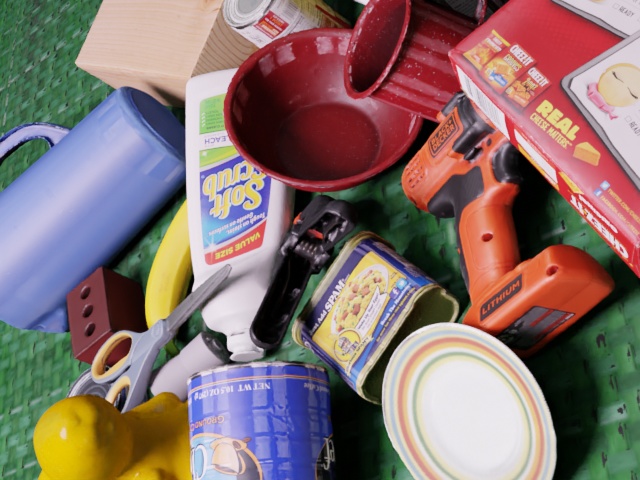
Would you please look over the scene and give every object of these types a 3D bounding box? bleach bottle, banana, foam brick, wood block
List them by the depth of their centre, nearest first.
[{"bbox_3d":[-0.060,-0.022,0.903,0.102,0.068,0.251,-7,68,4],"label":"bleach bottle"},{"bbox_3d":[-0.116,0.012,0.968,0.070,0.037,0.198,11,77,30],"label":"banana"},{"bbox_3d":[-0.198,0.074,0.997,0.053,0.051,0.078,-38,47,22],"label":"foam brick"},{"bbox_3d":[-0.140,-0.187,1.057,0.206,0.090,0.091,15,79,46],"label":"wood block"}]

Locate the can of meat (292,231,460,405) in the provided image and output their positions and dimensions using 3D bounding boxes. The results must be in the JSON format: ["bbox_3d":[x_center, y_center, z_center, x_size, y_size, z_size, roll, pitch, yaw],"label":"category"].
[{"bbox_3d":[0.041,0.057,0.775,0.084,0.057,0.102,38,97,45],"label":"can of meat"}]

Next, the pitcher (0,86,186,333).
[{"bbox_3d":[-0.241,-0.041,1.039,0.243,0.149,0.145,-42,39,14],"label":"pitcher"}]

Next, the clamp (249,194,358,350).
[{"bbox_3d":[-0.005,0.001,0.799,0.120,0.039,0.171,-50,11,21],"label":"clamp"}]

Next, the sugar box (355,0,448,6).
[{"bbox_3d":[0.016,-0.229,0.886,0.176,0.093,0.048,37,107,28],"label":"sugar box"}]

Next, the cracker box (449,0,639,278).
[{"bbox_3d":[0.208,-0.108,0.606,0.214,0.072,0.164,-40,64,2],"label":"cracker box"}]

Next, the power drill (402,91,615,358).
[{"bbox_3d":[0.131,-0.031,0.707,0.185,0.057,0.187,-52,37,43],"label":"power drill"}]

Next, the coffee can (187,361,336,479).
[{"bbox_3d":[-0.039,0.164,0.742,0.103,0.102,0.140,-19,66,36],"label":"coffee can"}]

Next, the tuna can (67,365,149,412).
[{"bbox_3d":[-0.196,0.157,0.963,0.086,0.033,0.086,-22,54,34],"label":"tuna can"}]

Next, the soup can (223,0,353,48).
[{"bbox_3d":[-0.027,-0.192,0.942,0.069,0.102,0.068,-22,55,35],"label":"soup can"}]

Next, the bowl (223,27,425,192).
[{"bbox_3d":[0.005,-0.094,0.862,0.162,0.055,0.162,-2,58,3],"label":"bowl"}]

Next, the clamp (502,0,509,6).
[{"bbox_3d":[0.162,-0.182,0.785,0.210,0.036,0.164,-63,19,17],"label":"clamp"}]

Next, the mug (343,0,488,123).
[{"bbox_3d":[0.080,-0.144,0.783,0.117,0.081,0.093,-61,25,25],"label":"mug"}]

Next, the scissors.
[{"bbox_3d":[-0.133,0.095,0.875,0.202,0.016,0.096,-28,54,43],"label":"scissors"}]

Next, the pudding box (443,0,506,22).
[{"bbox_3d":[0.102,-0.232,0.850,0.039,0.089,0.113,-35,48,24],"label":"pudding box"}]
